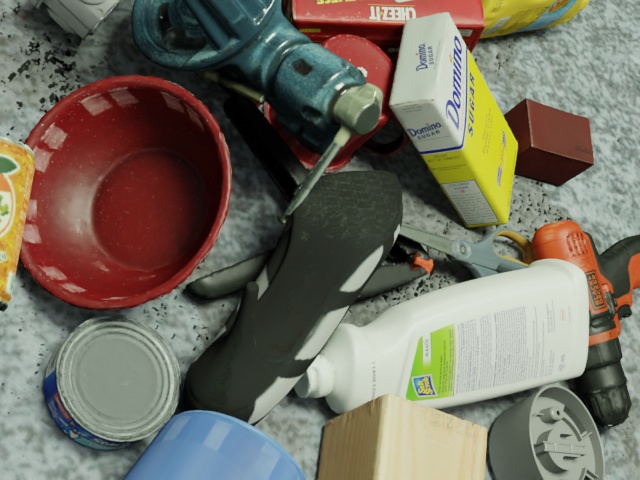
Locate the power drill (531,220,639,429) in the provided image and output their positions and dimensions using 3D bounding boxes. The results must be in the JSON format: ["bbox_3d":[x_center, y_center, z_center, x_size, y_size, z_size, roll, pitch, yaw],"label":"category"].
[{"bbox_3d":[0.282,0.062,0.967,0.187,0.057,0.184,-12,85,-38],"label":"power drill"}]

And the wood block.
[{"bbox_3d":[0.047,0.223,0.725,0.090,0.091,0.206,22,58,-22],"label":"wood block"}]

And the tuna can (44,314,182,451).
[{"bbox_3d":[-0.137,0.095,0.705,0.086,0.034,0.086,14,61,-27],"label":"tuna can"}]

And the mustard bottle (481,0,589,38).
[{"bbox_3d":[0.200,-0.235,1.034,0.191,0.096,0.058,-15,77,-36],"label":"mustard bottle"}]

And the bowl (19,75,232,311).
[{"bbox_3d":[-0.128,-0.028,0.725,0.055,0.162,0.162,38,35,-70],"label":"bowl"}]

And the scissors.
[{"bbox_3d":[0.123,0.028,0.888,0.201,0.016,0.096,0,75,-46],"label":"scissors"}]

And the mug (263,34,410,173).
[{"bbox_3d":[0.023,-0.107,0.871,0.117,0.082,0.093,33,54,-15],"label":"mug"}]

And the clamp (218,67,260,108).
[{"bbox_3d":[-0.065,-0.191,0.880,0.120,0.039,0.171,-20,82,-19],"label":"clamp"}]

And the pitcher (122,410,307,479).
[{"bbox_3d":[-0.102,0.211,0.607,0.145,0.149,0.242,40,50,-9],"label":"pitcher"}]

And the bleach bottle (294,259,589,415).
[{"bbox_3d":[0.094,0.079,0.825,0.250,0.068,0.102,-7,98,-29],"label":"bleach bottle"}]

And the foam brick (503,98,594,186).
[{"bbox_3d":[0.209,-0.090,1.001,0.078,0.051,0.053,13,63,-26],"label":"foam brick"}]

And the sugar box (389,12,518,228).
[{"bbox_3d":[0.117,-0.096,0.895,0.176,0.048,0.093,52,42,-48],"label":"sugar box"}]

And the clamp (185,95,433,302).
[{"bbox_3d":[-0.005,0.001,0.831,0.209,0.036,0.164,27,64,-24],"label":"clamp"}]

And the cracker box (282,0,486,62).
[{"bbox_3d":[0.047,-0.261,0.940,0.164,0.072,0.213,0,67,-8],"label":"cracker box"}]
